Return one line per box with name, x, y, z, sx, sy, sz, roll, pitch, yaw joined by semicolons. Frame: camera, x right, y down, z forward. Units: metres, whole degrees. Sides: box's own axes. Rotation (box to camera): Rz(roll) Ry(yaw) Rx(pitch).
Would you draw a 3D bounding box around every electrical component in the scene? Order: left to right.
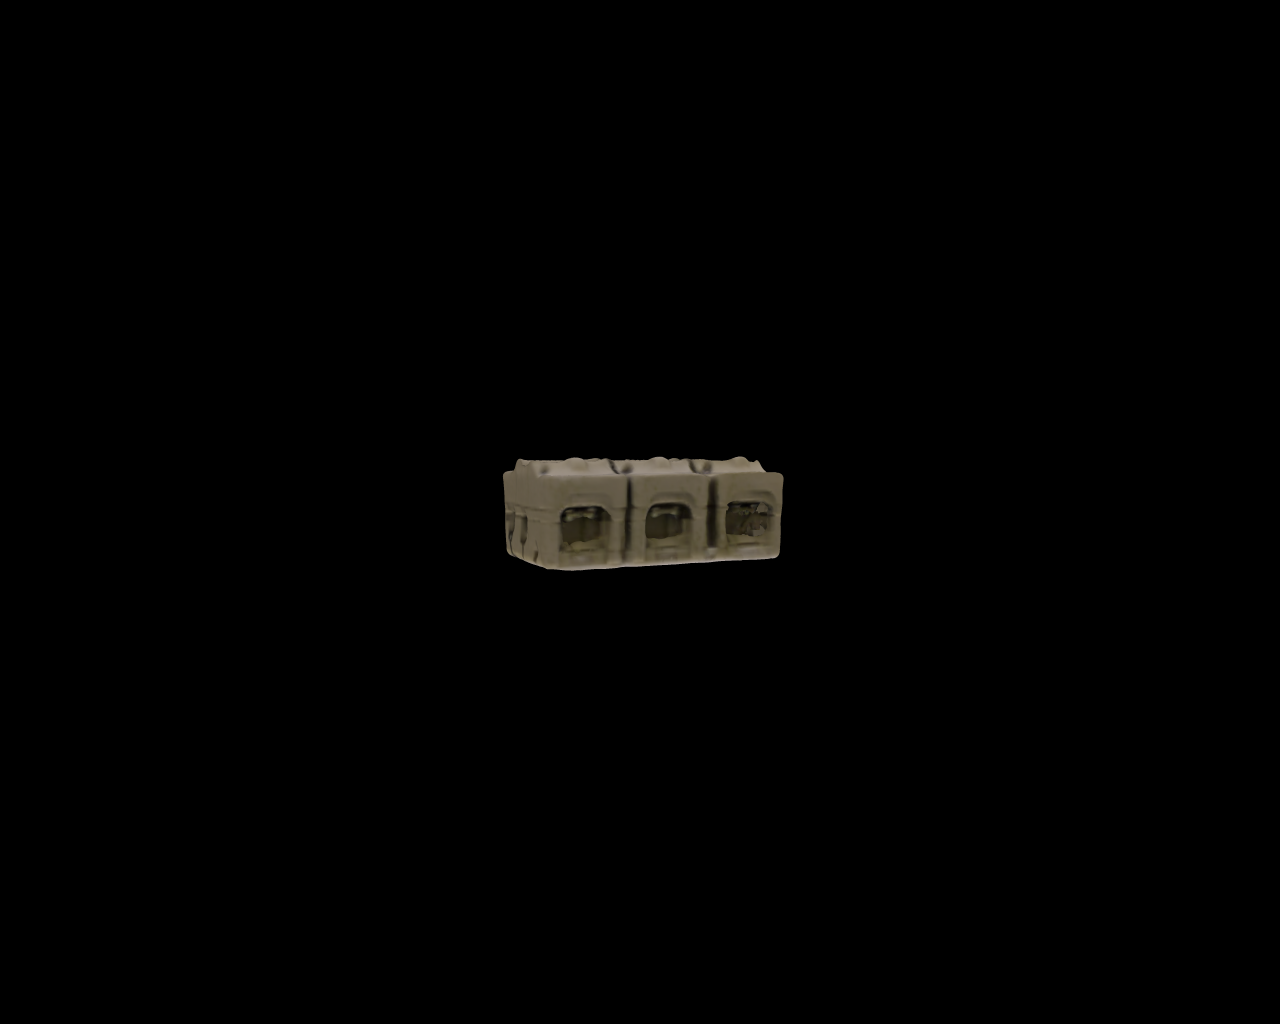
electrical component;0.001;-0.003;0.650;0.150;0.061;0.089;-2;4;-23
